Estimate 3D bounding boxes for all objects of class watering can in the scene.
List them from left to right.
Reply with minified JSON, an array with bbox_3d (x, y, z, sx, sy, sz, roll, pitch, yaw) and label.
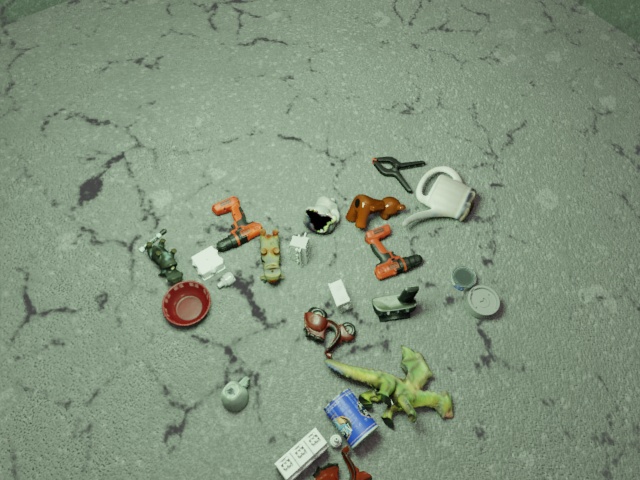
[{"bbox_3d":[0.462,-0.140,1.956,0.225,0.101,0.354,26,60,12],"label":"watering can"}]

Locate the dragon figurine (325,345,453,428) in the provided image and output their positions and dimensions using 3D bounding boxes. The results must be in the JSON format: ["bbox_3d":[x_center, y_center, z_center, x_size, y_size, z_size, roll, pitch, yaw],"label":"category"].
[{"bbox_3d":[0.240,0.436,1.628,0.413,0.119,0.247,37,48,16],"label":"dragon figurine"}]

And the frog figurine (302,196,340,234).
[{"bbox_3d":[0.006,-0.097,1.936,0.137,0.120,0.162,-2,24,7],"label":"frog figurine"}]
